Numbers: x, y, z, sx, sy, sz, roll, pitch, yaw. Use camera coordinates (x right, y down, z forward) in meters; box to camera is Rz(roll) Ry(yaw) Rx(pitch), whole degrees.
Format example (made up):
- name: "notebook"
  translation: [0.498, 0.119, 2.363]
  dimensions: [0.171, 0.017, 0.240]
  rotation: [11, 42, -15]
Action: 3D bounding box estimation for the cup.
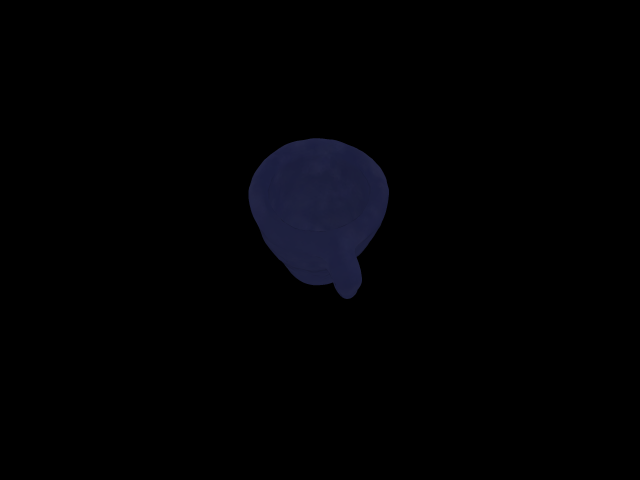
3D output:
- name: "cup"
  translation: [0.004, 0.001, 0.400]
  dimensions: [0.092, 0.095, 0.117]
  rotation: [-14, 58, -9]
